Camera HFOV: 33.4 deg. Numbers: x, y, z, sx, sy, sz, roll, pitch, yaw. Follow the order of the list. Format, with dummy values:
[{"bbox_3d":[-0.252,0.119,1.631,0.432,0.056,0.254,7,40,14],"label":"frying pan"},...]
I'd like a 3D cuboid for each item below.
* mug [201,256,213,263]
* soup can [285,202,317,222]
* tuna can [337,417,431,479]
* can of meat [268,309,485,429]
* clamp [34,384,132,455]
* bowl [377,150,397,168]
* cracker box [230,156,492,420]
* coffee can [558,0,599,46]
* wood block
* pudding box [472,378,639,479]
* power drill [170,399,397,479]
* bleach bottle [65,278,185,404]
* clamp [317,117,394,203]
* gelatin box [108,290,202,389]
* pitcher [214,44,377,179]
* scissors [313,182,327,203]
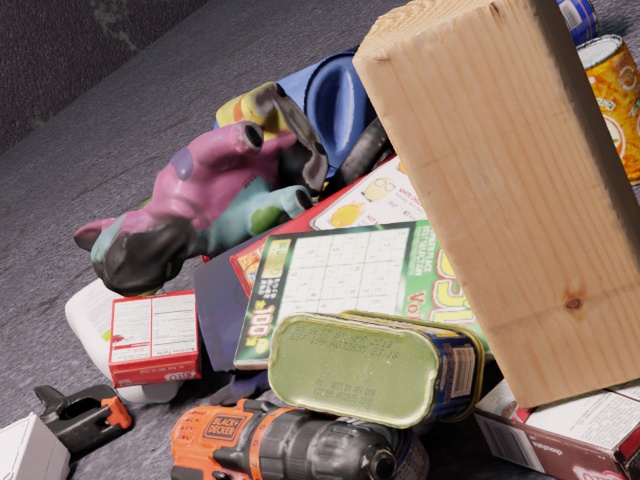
[{"bbox_3d":[-0.068,-0.009,1.059,0.117,0.081,0.093,-41,22,-26],"label":"mug"},{"bbox_3d":[-0.006,0.001,0.964,0.068,0.068,0.102,-35,19,-11],"label":"soup can"},{"bbox_3d":[0.023,0.140,0.636,0.086,0.033,0.086,-27,20,11],"label":"tuna can"},{"bbox_3d":[0.032,0.071,0.596,0.102,0.057,0.083,7,-2,24],"label":"can of meat"},{"bbox_3d":[-0.231,0.159,0.958,0.172,0.039,0.120,-17,29,27],"label":"clamp"},{"bbox_3d":[0.125,-0.063,0.946,0.162,0.055,0.162,-28,20,10],"label":"bowl"},{"bbox_3d":[0.063,0.024,0.741,0.213,0.072,0.164,-31,41,-1],"label":"cracker box"},{"bbox_3d":[0.199,-0.196,1.090,0.140,0.103,0.103,-38,21,-20],"label":"coffee can"},{"bbox_3d":[0.106,-0.029,0.548,0.091,0.206,0.090,-20,20,21],"label":"wood block"},{"bbox_3d":[0.150,0.087,0.573,0.090,0.039,0.114,-38,22,-23],"label":"pudding box"},{"bbox_3d":[-0.056,0.173,0.577,0.185,0.057,0.187,-8,42,53],"label":"power drill"},{"bbox_3d":[-0.175,0.096,0.995,0.102,0.068,0.251,-34,22,-6],"label":"bleach bottle"},{"bbox_3d":[0.070,-0.109,1.031,0.209,0.036,0.165,-49,-13,-30],"label":"clamp"},{"bbox_3d":[-0.136,0.082,0.885,0.073,0.030,0.089,-7,35,-3],"label":"gelatin box"},{"bbox_3d":[-0.019,-0.136,1.230,0.149,0.145,0.243,-15,5,-33],"label":"pitcher"},{"bbox_3d":[0.019,-0.036,1.095,0.096,0.016,0.202,-43,23,-26],"label":"scissors"}]
